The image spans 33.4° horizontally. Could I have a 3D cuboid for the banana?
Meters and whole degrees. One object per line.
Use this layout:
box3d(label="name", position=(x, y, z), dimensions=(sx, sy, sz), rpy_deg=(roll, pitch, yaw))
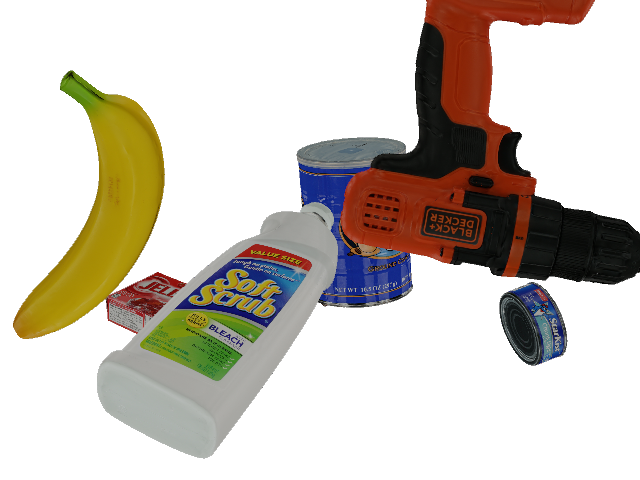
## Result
box3d(label="banana", position=(-0.133, -0.013, 0.632), dimensions=(0.069, 0.198, 0.037), rpy_deg=(14, 35, -11))

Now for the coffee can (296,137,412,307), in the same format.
box3d(label="coffee can", position=(0.034, -0.019, 1.017), dimensions=(0.103, 0.140, 0.103), rpy_deg=(-4, 17, 1))

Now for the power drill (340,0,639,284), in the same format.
box3d(label="power drill", position=(0.115, -0.072, 0.638), dimensions=(0.184, 0.188, 0.057), rpy_deg=(10, 4, 3))

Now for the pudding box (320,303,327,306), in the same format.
box3d(label="pudding box", position=(0.031, 0.047, 1.474), dimensions=(0.113, 0.039, 0.090), rpy_deg=(-16, 26, -24))

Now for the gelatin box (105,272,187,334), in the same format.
box3d(label="gelatin box", position=(-0.150, 0.066, 1.028), dimensions=(0.089, 0.030, 0.073), rpy_deg=(20, 29, 30))

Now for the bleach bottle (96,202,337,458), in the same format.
box3d(label="bleach bottle", position=(-0.062, 0.048, 0.829), dimensions=(0.102, 0.068, 0.250), rpy_deg=(24, 45, 12))

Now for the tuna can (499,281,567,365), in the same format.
box3d(label="tuna can", position=(0.227, 0.090, 1.149), dimensions=(0.033, 0.086, 0.086), rpy_deg=(-19, 5, -14))
